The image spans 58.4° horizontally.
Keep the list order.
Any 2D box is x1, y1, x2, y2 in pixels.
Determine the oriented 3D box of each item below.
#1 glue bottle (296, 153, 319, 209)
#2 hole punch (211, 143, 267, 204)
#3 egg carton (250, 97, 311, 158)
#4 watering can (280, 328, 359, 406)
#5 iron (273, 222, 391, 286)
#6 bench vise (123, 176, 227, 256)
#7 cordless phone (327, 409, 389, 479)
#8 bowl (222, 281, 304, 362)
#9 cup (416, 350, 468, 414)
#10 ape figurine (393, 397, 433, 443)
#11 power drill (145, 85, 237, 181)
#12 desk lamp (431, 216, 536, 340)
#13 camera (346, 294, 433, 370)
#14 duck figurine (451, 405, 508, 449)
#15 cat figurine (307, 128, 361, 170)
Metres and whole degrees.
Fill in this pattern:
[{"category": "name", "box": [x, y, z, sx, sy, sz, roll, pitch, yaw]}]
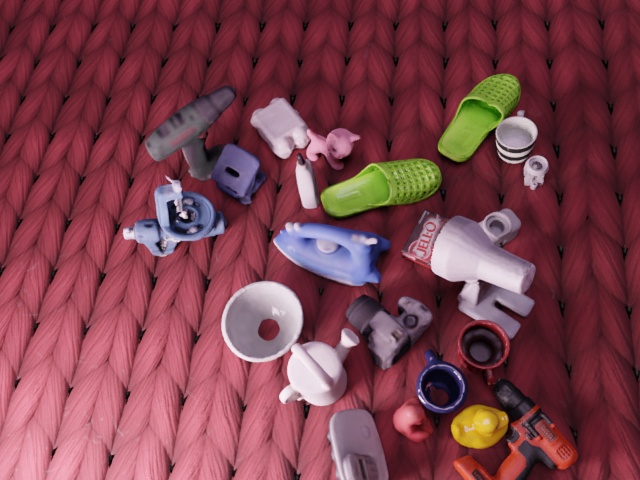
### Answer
[{"category": "glue bottle", "box": [-0.031, -0.139, 1.241, 0.037, 0.173, 0.078, -5, 65, 6]}, {"category": "hole punch", "box": [-0.189, -0.152, 1.314, 0.108, 0.091, 0.101, 30, 73, 19]}, {"category": "egg carton", "box": [-0.092, -0.269, 1.367, 0.107, 0.069, 0.150, -34, 66, -9]}, {"category": "watering can", "box": [-0.004, 0.233, 1.055, 0.100, 0.194, 0.173, 24, 71, 17]}, {"category": "iron", "box": [0.011, 0.004, 1.187, 0.257, 0.141, 0.119, 12, 68, 13]}, {"category": "bench vise", "box": [-0.318, -0.041, 1.208, 0.207, 0.220, 0.121, -31, 65, -7]}, {"category": "cordless phone", "box": [0.060, 0.362, 0.991, 0.094, 0.185, 0.147, -18, 64, 0]}, {"category": "bowl", "box": [-0.110, 0.172, 1.163, 0.167, 0.075, 0.167, -3, 65, 6]}, {"category": "cup", "box": [0.219, 0.268, 1.064, 0.091, 0.095, 0.117, -18, 64, -1]}, {"category": "ape figurine", "box": [0.171, 0.325, 1.045, 0.076, 0.092, 0.078, 6, 66, 11]}, {"category": "power drill", "box": [-0.269, -0.232, 1.297, 0.230, 0.209, 0.075, -31, 65, -7]}, {"category": "desk lamp", "box": [0.313, 0.067, 1.079, 0.202, 0.214, 0.118, 32, 73, 20]}, {"category": "camera", "box": [0.128, 0.157, 1.124, 0.143, 0.101, 0.136, -43, 67, -12]}, {"category": "duck figurine", "box": [0.290, 0.332, 1.030, 0.104, 0.086, 0.077, -13, 64, 1]}, {"category": "cat figurine", "box": [0.027, -0.221, 1.303, 0.127, 0.118, 0.067, 21, 70, 17]}]
